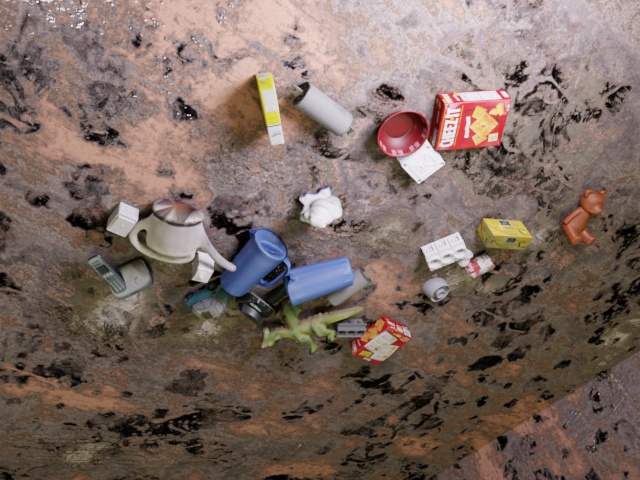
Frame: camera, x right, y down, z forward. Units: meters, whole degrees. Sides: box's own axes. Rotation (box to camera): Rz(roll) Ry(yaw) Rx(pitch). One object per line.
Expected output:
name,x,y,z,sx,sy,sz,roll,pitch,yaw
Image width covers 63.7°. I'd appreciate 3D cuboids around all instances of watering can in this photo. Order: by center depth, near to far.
watering can,-0.413,-0.009,1.606,0.347,0.106,0.219,13,126,-14

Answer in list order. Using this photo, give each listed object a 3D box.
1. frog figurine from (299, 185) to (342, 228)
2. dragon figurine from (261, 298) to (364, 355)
frog figurine,0.005,-0.082,1.624,0.137,0.163,0.119,-5,133,-10
dragon figurine,-0.052,0.307,2.004,0.409,0.124,0.239,-36,122,5
